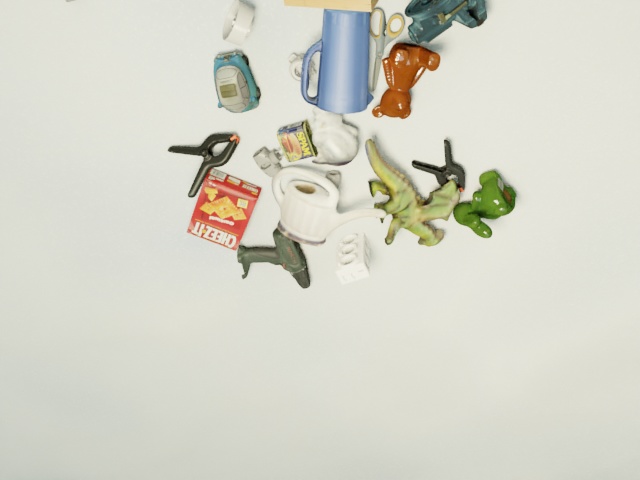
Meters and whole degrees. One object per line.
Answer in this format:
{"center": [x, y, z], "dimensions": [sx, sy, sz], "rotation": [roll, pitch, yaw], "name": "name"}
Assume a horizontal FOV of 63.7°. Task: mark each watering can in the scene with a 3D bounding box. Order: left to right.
{"center": [0.004, -0.074, 1.463], "dimensions": [0.349, 0.106, 0.219], "rotation": [27, 127, 15], "name": "watering can"}

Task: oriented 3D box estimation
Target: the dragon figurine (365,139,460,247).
{"center": [0.268, -0.122, 1.444], "dimensions": [0.242, 0.125, 0.401], "rotation": [-12, 128, 3], "name": "dragon figurine"}

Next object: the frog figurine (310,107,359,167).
{"center": [0.040, -0.279, 1.354], "dimensions": [0.138, 0.124, 0.156], "rotation": [-13, 118, -26], "name": "frog figurine"}
